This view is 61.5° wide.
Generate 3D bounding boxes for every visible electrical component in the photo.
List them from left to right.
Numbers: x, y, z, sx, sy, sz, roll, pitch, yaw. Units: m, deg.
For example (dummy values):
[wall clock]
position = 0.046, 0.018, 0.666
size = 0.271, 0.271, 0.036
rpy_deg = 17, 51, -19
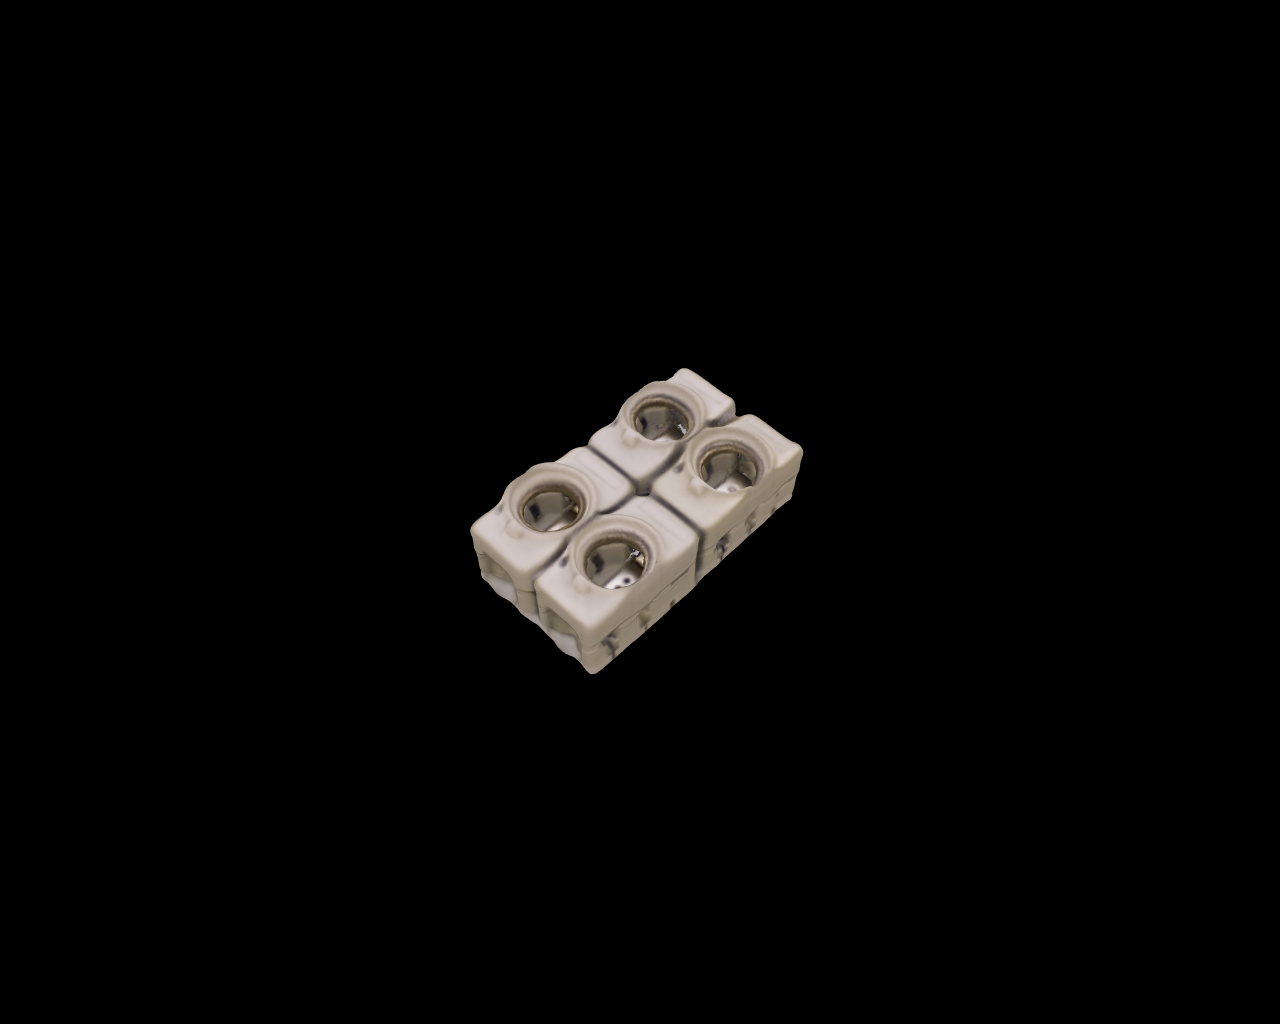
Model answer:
[electrical component]
position = 0.001, -0.003, 0.650
size = 0.105, 0.060, 0.186
rpy_deg = 39, 63, 25
